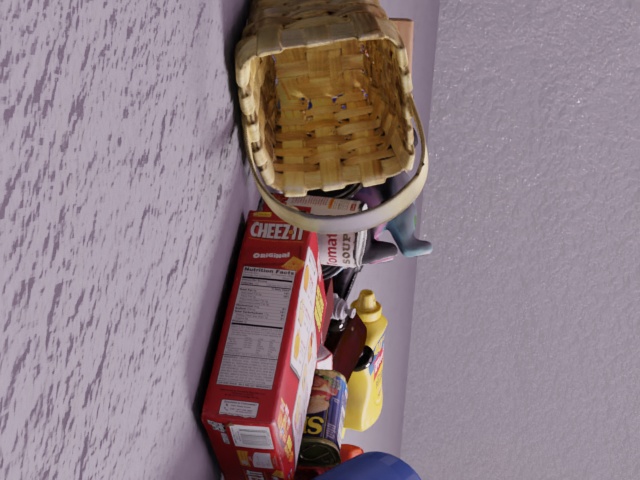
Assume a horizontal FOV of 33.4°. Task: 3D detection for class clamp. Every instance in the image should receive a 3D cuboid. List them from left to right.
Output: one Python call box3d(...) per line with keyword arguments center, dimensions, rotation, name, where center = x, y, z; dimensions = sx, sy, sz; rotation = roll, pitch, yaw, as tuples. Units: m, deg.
box3d(center=(0.045, 0.020, 1.443), dimensions=(0.164, 0.036, 0.210), rotation=(-29, 140, -75), name="clamp")

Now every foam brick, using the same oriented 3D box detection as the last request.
box3d(center=(-0.016, 0.081, 1.221), dimensions=(0.078, 0.051, 0.053), rotation=(-72, 163, -54), name="foam brick")

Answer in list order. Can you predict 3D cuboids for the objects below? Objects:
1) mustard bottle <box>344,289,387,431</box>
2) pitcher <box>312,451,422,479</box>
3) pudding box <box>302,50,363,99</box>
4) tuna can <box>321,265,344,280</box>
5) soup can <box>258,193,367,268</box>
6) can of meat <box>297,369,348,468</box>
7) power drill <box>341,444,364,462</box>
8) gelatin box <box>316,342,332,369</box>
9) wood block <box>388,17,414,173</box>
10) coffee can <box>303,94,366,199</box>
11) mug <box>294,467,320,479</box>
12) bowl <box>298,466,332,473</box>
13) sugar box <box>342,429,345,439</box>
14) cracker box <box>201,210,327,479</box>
box3d(center=(0.057, 0.151, 1.414), dimensions=(0.096, 0.058, 0.192), rotation=(-55, 151, -57), name="mustard bottle")
box3d(center=(0.004, 0.289, 0.956), dimensions=(0.242, 0.145, 0.149), rotation=(-17, 138, -54), name="pitcher")
box3d(center=(0.025, -0.192, 1.197), dimensions=(0.113, 0.090, 0.039), rotation=(87, 12, -44), name="pudding box")
box3d(center=(-0.007, 0.001, 1.126), dimensions=(0.033, 0.086, 0.086), rotation=(6, 89, -82), name="tuna can")
box3d(center=(-0.007, -0.010, 1.068), dimensions=(0.068, 0.102, 0.068), rotation=(6, 90, -80), name="soup can")
box3d(center=(-0.024, 0.178, 1.078), dimensions=(0.057, 0.102, 0.084), rotation=(75, 20, -51), name="can of meat")
box3d(center=(0.003, 0.286, 1.362), dimensions=(0.187, 0.057, 0.184), rotation=(40, 52, -62), name="power drill")
box3d(center=(-0.019, 0.135, 1.158), dimensions=(0.089, 0.030, 0.073), rotation=(39, -41, 49), name="gelatin box")
box3d(center=(0.073, -0.191, 1.424), dimensions=(0.090, 0.091, 0.206), rotation=(-93, -176, -76), name="wood block")
box3d(center=(0.014, -0.109, 1.134), dimensions=(0.140, 0.103, 0.103), rotation=(-64, 157, -64), name="coffee can")
box3d(center=(-0.048, 0.269, 1.065), dimensions=(0.117, 0.093, 0.081), rotation=(14, 75, -50), name="mug")
box3d(center=(-0.025, 0.310, 1.169), dimensions=(0.162, 0.055, 0.162), rotation=(176, -90, -69), name="bowl")
box3d(center=(0.017, 0.193, 1.503), dimensions=(0.176, 0.048, 0.093), rotation=(86, 14, -48), name="sugar box")
box3d(center=(-0.048, 0.104, 0.991), dimensions=(0.164, 0.072, 0.213), rotation=(83, 15, -56), name="cracker box")
